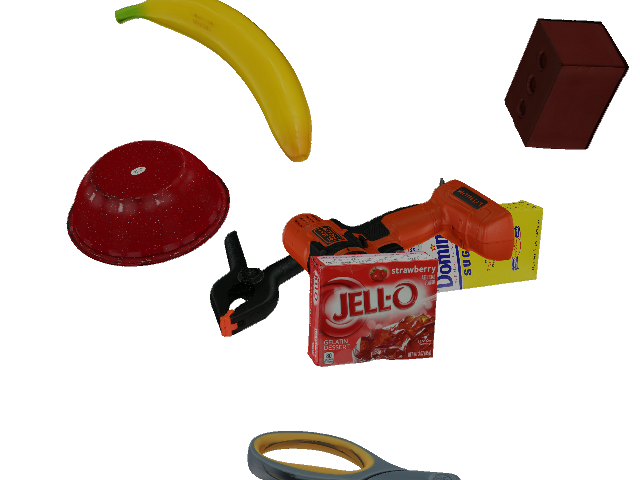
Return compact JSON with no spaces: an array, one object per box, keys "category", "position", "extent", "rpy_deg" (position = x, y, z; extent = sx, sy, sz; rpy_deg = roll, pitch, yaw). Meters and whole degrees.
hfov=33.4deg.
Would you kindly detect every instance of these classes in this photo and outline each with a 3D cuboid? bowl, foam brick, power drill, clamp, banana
[{"category":"bowl","position":[-0.171,-0.048,1.030],"extent":[0.162,0.055,0.162],"rpy_deg":[-4,42,4]},{"category":"foam brick","position":[0.170,-0.109,0.749],"extent":[0.051,0.053,0.078],"rpy_deg":[-2,-42,-16]},{"category":"power drill","position":[0.079,0.007,0.969],"extent":[0.187,0.057,0.185],"rpy_deg":[-15,30,-22]},{"category":"clamp","position":[-0.070,0.048,1.249],"extent":[0.120,0.039,0.171],"rpy_deg":[-1,39,13]},{"category":"banana","position":[-0.068,-0.140,0.837],"extent":[0.198,0.069,0.037],"rpy_deg":[38,-6,15]}]

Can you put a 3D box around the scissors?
[{"category":"scissors","position":[0.050,0.137,0.545],"extent":[0.202,0.016,0.096],"rpy_deg":[10,26,18]}]

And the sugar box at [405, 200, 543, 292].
[{"category":"sugar box","position":[0.178,0.007,1.250],"extent":[0.175,0.093,0.048],"rpy_deg":[-7,17,-31]}]

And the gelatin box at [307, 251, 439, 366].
[{"category":"gelatin box","position":[0.036,0.047,0.749],"extent":[0.089,0.073,0.030],"rpy_deg":[-2,14,-17]}]
